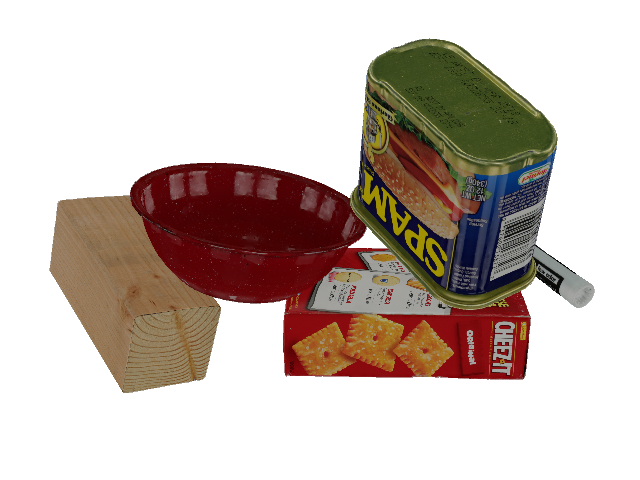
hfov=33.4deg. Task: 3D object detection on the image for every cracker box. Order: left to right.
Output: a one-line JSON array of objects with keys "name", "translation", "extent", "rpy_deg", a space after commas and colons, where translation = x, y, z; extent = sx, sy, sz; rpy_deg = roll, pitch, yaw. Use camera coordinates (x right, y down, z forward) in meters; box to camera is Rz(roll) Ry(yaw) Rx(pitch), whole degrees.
[{"name": "cracker box", "translation": [0.076, 0.066, 1.000], "extent": [0.213, 0.072, 0.164], "rpy_deg": [1, 20, 1]}]

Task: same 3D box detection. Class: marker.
[{"name": "marker", "translation": [0.146, 0.009, 0.758], "extent": [0.020, 0.020, 0.121], "rpy_deg": [0, 28, -34]}]

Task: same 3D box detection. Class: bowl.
[{"name": "bowl", "translation": [-0.052, -0.001, 0.732], "extent": [0.162, 0.055, 0.162], "rpy_deg": [8, 22, -4]}]

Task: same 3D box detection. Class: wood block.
[{"name": "wood block", "translation": [-0.189, 0.046, 1.061], "extent": [0.090, 0.091, 0.206], "rpy_deg": [-6, 35, -34]}]

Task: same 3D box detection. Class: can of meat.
[{"name": "can of meat", "translation": [0.060, -0.033, 0.497], "extent": [0.057, 0.084, 0.102], "rpy_deg": [-21, 48, -24]}]
